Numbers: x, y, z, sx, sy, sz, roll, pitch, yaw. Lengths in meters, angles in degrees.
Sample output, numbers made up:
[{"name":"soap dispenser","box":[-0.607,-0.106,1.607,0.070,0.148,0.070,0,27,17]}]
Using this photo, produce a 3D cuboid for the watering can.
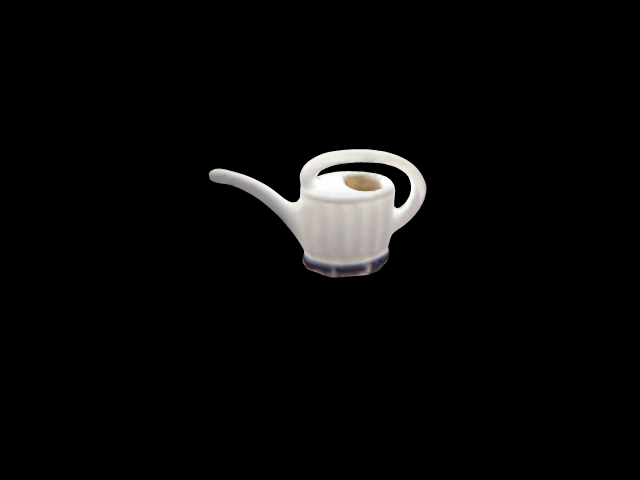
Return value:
[{"name":"watering can","box":[0.003,-0.043,0.850,0.348,0.219,0.106,-4,31,-6]}]
